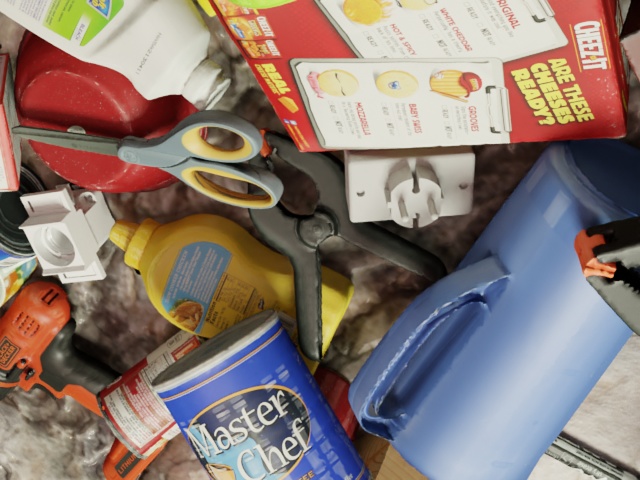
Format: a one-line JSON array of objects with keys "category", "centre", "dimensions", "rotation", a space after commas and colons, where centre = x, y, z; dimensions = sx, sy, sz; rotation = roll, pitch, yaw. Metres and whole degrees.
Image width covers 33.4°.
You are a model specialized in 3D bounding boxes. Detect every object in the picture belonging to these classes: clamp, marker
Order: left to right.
[{"category": "clamp", "centre": [-0.005, 0.001, 0.768], "dimensions": [0.120, 0.039, 0.171], "rotation": [-41, 89, 3]}, {"category": "marker", "centre": [0.216, 0.178, 0.832], "dimensions": [0.121, 0.020, 0.020], "rotation": [28, 128, 2]}, {"category": "clamp", "centre": [0.242, 0.037, 0.613], "dimensions": [0.210, 0.036, 0.165], "rotation": [7, 126, -7]}]

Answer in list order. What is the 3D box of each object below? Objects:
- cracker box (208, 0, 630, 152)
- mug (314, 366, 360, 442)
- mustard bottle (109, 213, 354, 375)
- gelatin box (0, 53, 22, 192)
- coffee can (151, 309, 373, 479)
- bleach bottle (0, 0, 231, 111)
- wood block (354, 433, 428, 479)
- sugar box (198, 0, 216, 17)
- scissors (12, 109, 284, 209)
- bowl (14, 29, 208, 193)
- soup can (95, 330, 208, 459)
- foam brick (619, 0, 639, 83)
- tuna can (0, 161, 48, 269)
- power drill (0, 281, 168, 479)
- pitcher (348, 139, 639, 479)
[{"category": "cracker box", "centre": [0.062, -0.128, 0.624], "dimensions": [0.214, 0.072, 0.164], "rotation": [-2, 148, 23]}, {"category": "mug", "centre": [-0.021, 0.148, 0.869], "dimensions": [0.093, 0.081, 0.117], "rotation": [-29, 108, 34]}, {"category": "mustard bottle", "centre": [-0.076, 0.034, 0.830], "dimensions": [0.191, 0.058, 0.096], "rotation": [26, 118, 4]}, {"category": "gelatin box", "centre": [-0.244, -0.089, 0.800], "dimensions": [0.030, 0.089, 0.073], "rotation": [-6, 126, -9]}, {"category": "coffee can", "centre": [-0.041, 0.135, 0.761], "dimensions": [0.103, 0.102, 0.140], "rotation": [-28, 95, 34]}, {"category": "bleach bottle", "centre": [-0.168, -0.169, 0.711], "dimensions": [0.251, 0.068, 0.103], "rotation": [39, 128, 2]}, {"category": "wood block", "centre": [0.103, 0.253, 0.884], "dimensions": [0.206, 0.090, 0.091], "rotation": [42, 128, -9]}, {"category": "sugar box", "centre": [-0.027, -0.221, 0.649], "dimensions": [0.177, 0.048, 0.093], "rotation": [-26, 112, 35]}, {"category": "scissors", "centre": [-0.120, -0.071, 0.725], "dimensions": [0.202, 0.016, 0.096], "rotation": [19, 146, 2]}, {"category": "bowl", "centre": [-0.166, -0.093, 0.786], "dimensions": [0.162, 0.055, 0.162], "rotation": [11, 125, 16]}, {"category": "soup can", "centre": [-0.123, 0.122, 0.875], "dimensions": [0.102, 0.068, 0.068], "rotation": [-37, 106, 1]}, {"category": "foam brick", "centre": [0.207, -0.117, 0.604], "dimensions": [0.051, 0.078, 0.053], "rotation": [-22, 110, 33]}, {"category": "tuna can", "centre": [-0.252, -0.022, 0.848], "dimensions": [0.034, 0.086, 0.086], "rotation": [-19, 113, 30]}, {"category": "power drill", "centre": [-0.230, 0.145, 0.968], "dimensions": [0.187, 0.057, 0.185], "rotation": [39, 127, -6]}, {"category": "pitcher", "centre": [0.133, 0.050, 0.707], "dimensions": [0.145, 0.149, 0.243], "rotation": [31, 125, 5]}]
